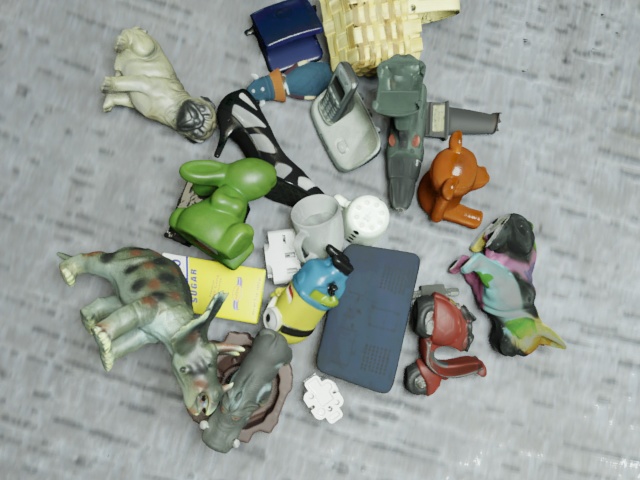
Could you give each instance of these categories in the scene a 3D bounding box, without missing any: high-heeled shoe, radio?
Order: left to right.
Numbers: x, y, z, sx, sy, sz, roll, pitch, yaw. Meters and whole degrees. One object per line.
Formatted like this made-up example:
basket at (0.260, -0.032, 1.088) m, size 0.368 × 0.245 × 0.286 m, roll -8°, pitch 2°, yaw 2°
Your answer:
high-heeled shoe at (-0.072, -0.155, 0.935) m, size 0.248 × 0.086 × 0.145 m, roll 28°, pitch 64°, yaw -15°
radio at (0.081, 0.125, 0.894) m, size 0.131 × 0.073 × 0.229 m, roll 13°, pitch 81°, yaw 9°

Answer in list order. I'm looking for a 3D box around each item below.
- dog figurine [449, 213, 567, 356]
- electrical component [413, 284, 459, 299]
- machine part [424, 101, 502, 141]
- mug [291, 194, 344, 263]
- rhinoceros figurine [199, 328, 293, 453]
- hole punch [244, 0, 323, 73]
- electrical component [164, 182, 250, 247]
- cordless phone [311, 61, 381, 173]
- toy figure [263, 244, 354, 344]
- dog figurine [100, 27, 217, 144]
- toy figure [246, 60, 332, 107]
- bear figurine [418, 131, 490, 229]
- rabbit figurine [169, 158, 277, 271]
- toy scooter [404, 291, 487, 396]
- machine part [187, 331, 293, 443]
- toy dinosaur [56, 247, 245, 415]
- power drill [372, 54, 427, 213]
dog figurine at (0.336, 0.086, 0.907) m, size 0.191 × 0.108 × 0.219 m, roll -43°, pitch 91°, yaw -10°
electrical component at (0.197, 0.109, 0.935) m, size 0.094 × 0.021 × 0.063 m, roll -2°, pitch 84°, yaw -4°
machine part at (0.257, -0.215, 0.974) m, size 0.139 × 0.039 × 0.084 m, roll 1°, pitch 75°, yaw -1°
mug at (-0.002, -0.003, 0.888) m, size 0.081 × 0.107 × 0.109 m, roll 8°, pitch 48°, yaw 26°
rhinoceros figurine at (-0.106, 0.224, 0.804) m, size 0.073 × 0.112 × 0.190 m, roll 32°, pitch 76°, yaw 0°
hole punch at (-0.059, -0.374, 0.953) m, size 0.142 × 0.092 × 0.116 m, roll -21°, pitch 81°, yaw -2°
electrical component at (-0.186, -0.043, 0.917) m, size 0.115 × 0.058 × 0.134 m, roll 21°, pitch 82°, yaw -2°
cordless phone at (0.055, -0.204, 0.887) m, size 0.089 × 0.184 × 0.146 m, roll -24°, pitch 85°, yaw -10°
toy figure at (-0.017, 0.093, 0.853) m, size 0.089 × 0.082 × 0.180 m, roll 42°, pitch 107°, yaw -7°
dog figurine at (-0.261, -0.270, 0.932) m, size 0.190 × 0.121 × 0.172 m, roll 15°, pitch 85°, yaw -15°
toy figure at (-0.053, -0.275, 0.955) m, size 0.155 × 0.057 × 0.064 m, roll -11°, pitch 77°, yaw 1°
bear figurine at (0.232, -0.095, 0.877) m, size 0.132 × 0.196 × 0.120 m, roll 9°, pitch 79°, yaw -3°
rabbit figurine at (-0.144, -0.060, 0.847) m, size 0.159 × 0.121 × 0.170 m, roll 30°, pitch 73°, yaw 13°
toy scooter at (0.216, 0.176, 0.891) m, size 0.135 × 0.075 × 0.183 m, roll 4°, pitch 104°, yaw 1°
machine part at (-0.132, 0.237, 0.885) m, size 0.179 × 0.056 × 0.179 m, roll 0°, pitch 83°, yaw -2°
toy dinosaur at (-0.266, 0.081, 0.815) m, size 0.192 × 0.131 × 0.405 m, roll -21°, pitch 45°, yaw -28°
power drill at (0.139, -0.182, 0.880) m, size 0.086 × 0.207 × 0.232 m, roll 3°, pitch 73°, yaw 20°
